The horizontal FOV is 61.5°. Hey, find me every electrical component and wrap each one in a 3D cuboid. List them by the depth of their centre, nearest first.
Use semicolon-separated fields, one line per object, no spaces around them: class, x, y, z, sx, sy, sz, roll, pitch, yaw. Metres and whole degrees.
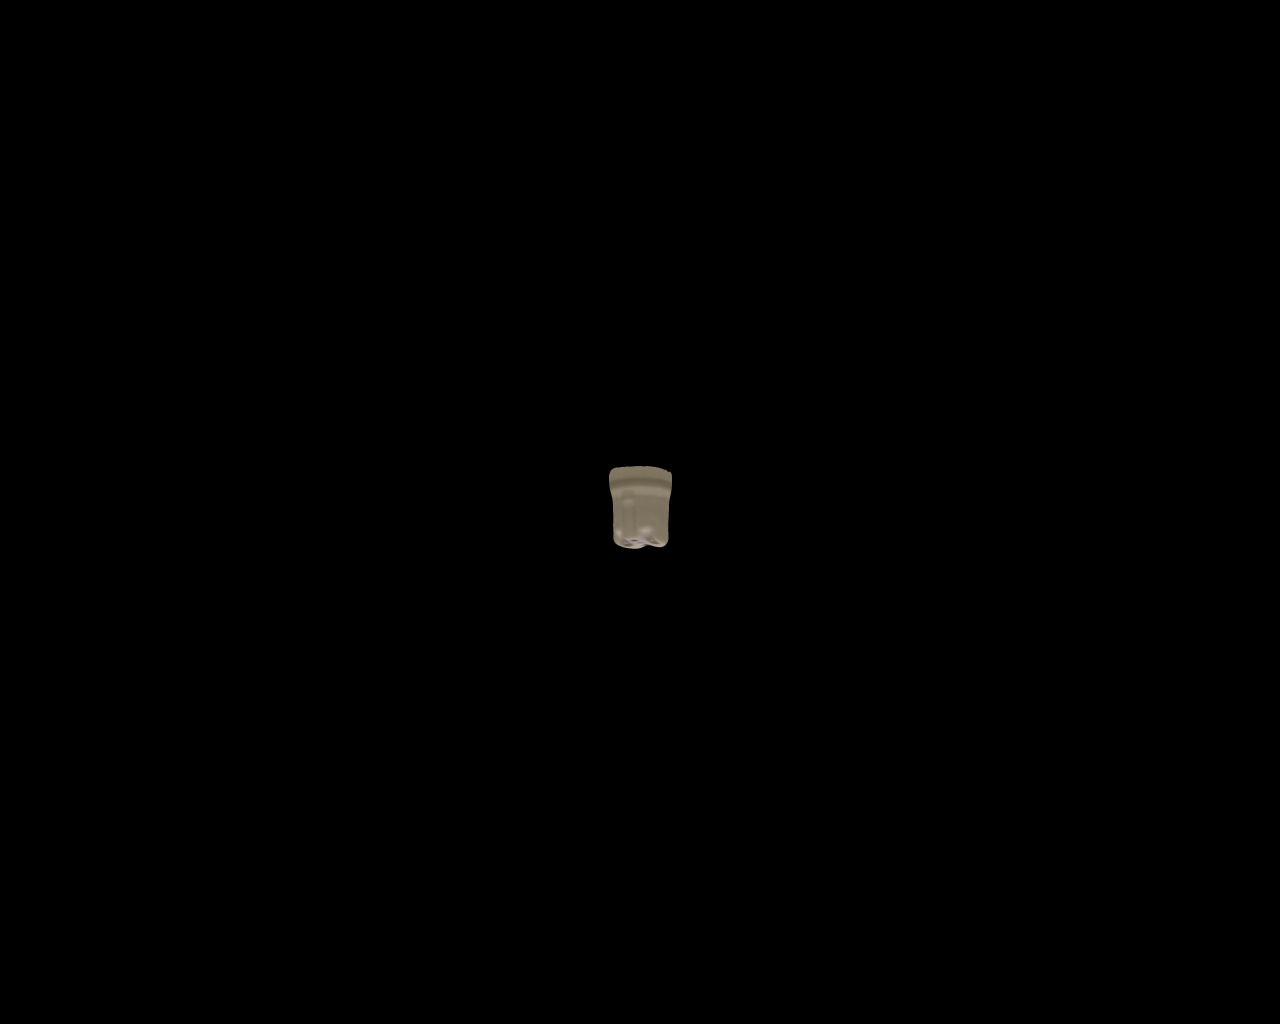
electrical component;0.001;-0.003;0.650;0.040;0.046;0.040;0;-10;0
